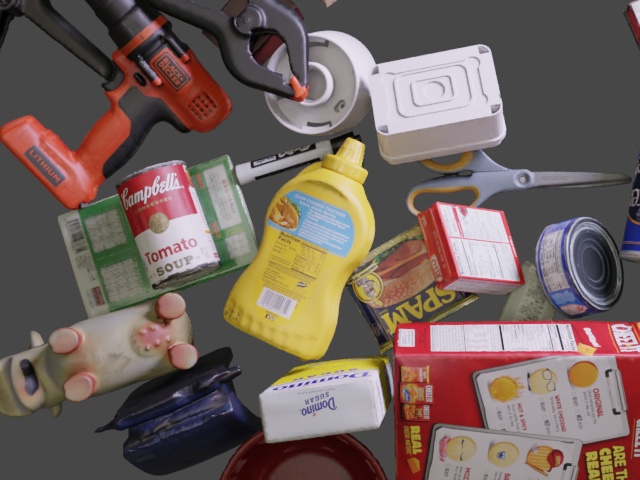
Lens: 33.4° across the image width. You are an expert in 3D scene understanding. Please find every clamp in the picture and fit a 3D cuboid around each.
[{"bbox_3d":[-0.305,-0.221,1.031,0.164,0.036,0.210,-22,89,5],"label":"clamp"},{"bbox_3d":[-0.058,-0.202,0.945,0.171,0.039,0.120,45,99,2],"label":"clamp"}]

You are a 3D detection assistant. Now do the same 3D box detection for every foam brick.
[{"bbox_3d":[-0.061,-0.200,0.990,0.053,0.051,0.078,42,93,6],"label":"foam brick"}]

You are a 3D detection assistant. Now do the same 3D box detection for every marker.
[{"bbox_3d":[-0.019,-0.077,0.997,0.121,0.020,0.020,-16,86,7],"label":"marker"}]

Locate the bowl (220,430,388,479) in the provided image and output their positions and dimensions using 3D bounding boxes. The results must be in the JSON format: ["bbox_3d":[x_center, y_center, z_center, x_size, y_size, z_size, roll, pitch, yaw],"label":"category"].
[{"bbox_3d":[-0.011,0.241,0.967,0.162,0.055,0.162,0,88,8],"label":"bowl"}]

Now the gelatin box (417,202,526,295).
[{"bbox_3d":[0.132,0.009,0.934,0.030,0.089,0.073,-37,57,43],"label":"gelatin box"}]

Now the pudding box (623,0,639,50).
[{"bbox_3d":[0.339,-0.188,0.944,0.113,0.039,0.090,-23,86,8],"label":"pudding box"}]

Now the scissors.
[{"bbox_3d":[0.172,-0.071,0.973,0.202,0.016,0.096,-15,86,6],"label":"scissors"}]

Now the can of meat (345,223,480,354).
[{"bbox_3d":[0.079,0.042,0.962,0.102,0.057,0.084,-30,82,6],"label":"can of meat"}]

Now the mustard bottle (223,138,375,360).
[{"bbox_3d":[-0.006,0.001,0.935,0.096,0.058,0.191,24,91,19],"label":"mustard bottle"}]

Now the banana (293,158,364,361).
[{"bbox_3d":[-0.016,0.010,0.984,0.070,0.037,0.198,14,90,9],"label":"banana"}]

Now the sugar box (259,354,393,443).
[{"bbox_3d":[0.010,0.131,0.907,0.093,0.176,0.048,-9,87,7],"label":"sugar box"}]

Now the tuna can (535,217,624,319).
[{"bbox_3d":[0.227,0.024,0.927,0.034,0.085,0.086,-20,84,46],"label":"tuna can"}]

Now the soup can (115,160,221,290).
[{"bbox_3d":[-0.138,-0.013,0.971,0.068,0.068,0.102,-21,84,6],"label":"soup can"}]

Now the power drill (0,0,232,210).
[{"bbox_3d":[-0.203,-0.134,0.985,0.188,0.057,0.184,-39,102,8],"label":"power drill"}]

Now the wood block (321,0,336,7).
[{"bbox_3d":[0.058,-0.316,0.960,0.206,0.090,0.091,-37,84,4],"label":"wood block"}]

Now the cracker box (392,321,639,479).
[{"bbox_3d":[0.170,0.153,0.911,0.214,0.072,0.164,-1,114,5],"label":"cracker box"}]

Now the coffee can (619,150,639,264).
[{"bbox_3d":[0.319,-0.044,0.909,0.103,0.102,0.140,10,89,8],"label":"coffee can"}]
